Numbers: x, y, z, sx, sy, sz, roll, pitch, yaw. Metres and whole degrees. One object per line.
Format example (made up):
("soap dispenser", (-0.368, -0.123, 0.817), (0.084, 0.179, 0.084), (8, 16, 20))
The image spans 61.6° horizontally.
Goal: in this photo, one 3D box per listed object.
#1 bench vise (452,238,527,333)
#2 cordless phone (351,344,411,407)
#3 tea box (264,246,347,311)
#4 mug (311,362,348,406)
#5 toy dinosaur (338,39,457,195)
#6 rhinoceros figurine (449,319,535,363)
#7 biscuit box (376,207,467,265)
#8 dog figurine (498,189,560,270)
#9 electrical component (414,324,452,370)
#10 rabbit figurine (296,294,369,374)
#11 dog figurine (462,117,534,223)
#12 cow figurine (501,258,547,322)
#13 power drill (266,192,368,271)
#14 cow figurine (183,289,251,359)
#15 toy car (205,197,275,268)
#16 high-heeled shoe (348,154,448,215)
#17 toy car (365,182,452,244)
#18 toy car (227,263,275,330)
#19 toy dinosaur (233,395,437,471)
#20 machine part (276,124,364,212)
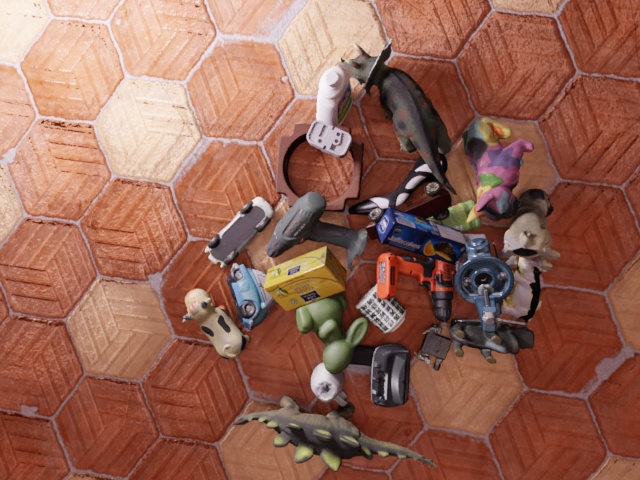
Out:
("bench vise", (0.352, 0.123, 1.142), (0.129, 0.241, 0.223), (0, 116, 11))
("cordless phone", (0.123, 0.322, 1.296), (0.184, 0.088, 0.146), (3, 93, 15))
("tea box", (-0.033, 0.092, 1.255), (0.170, 0.068, 0.098), (-24, 125, 24))
("mug", (0.023, 0.353, 1.280), (0.081, 0.107, 0.109), (-38, 86, 6))
("toy dinosaur", (0.193, -0.291, 1.190), (0.131, 0.192, 0.405), (-38, 65, 13))
("rhinoceros figurine", (0.399, 0.228, 1.254), (0.191, 0.112, 0.073), (3, 111, 17))
("biscuit box", (0.225, -0.007, 1.185), (0.202, 0.059, 0.062), (16, 124, -21))
("dog figurine", (0.464, -0.046, 1.188), (0.121, 0.172, 0.190), (6, 72, 14))
("electrical component", (0.272, 0.255, 1.290), (0.078, 0.045, 0.102), (26, 93, 5))
("rabbit figurine", (0.033, 0.226, 1.276), (0.159, 0.121, 0.170), (-17, 78, -16))
("dog figurine", (0.375, -0.145, 1.208), (0.192, 0.108, 0.219), (34, 71, 7))
("cow figurine", (0.484, 0.104, 1.259), (0.098, 0.068, 0.167), (21, 92, 4))
("power drill", (-0.003, -0.004, 1.267), (0.207, 0.086, 0.232), (25, 135, -5))
("cow figurine", (-0.255, 0.201, 1.288), (0.085, 0.127, 0.195), (-37, 91, 1))
("toy car", (-0.196, -0.018, 1.316), (0.073, 0.056, 0.201), (44, 95, -4))
("high-heeled shoe", (0.182, -0.141, 1.277), (0.249, 0.086, 0.145), (-9, 82, 4))
("toy car", (0.198, -0.061, 1.210), (0.202, 0.053, 0.089), (-24, 131, 8))
("toy car", (-0.160, 0.130, 1.301), (0.103, 0.109, 0.161), (-15, 78, -18))
("toy dinosaur", (0.025, 0.452, 1.237), (0.472, 0.198, 0.105), (5, 95, 6))
("machine part", (0.001, -0.170, 1.283), (0.202, 0.087, 0.200), (4, 92, 3))
